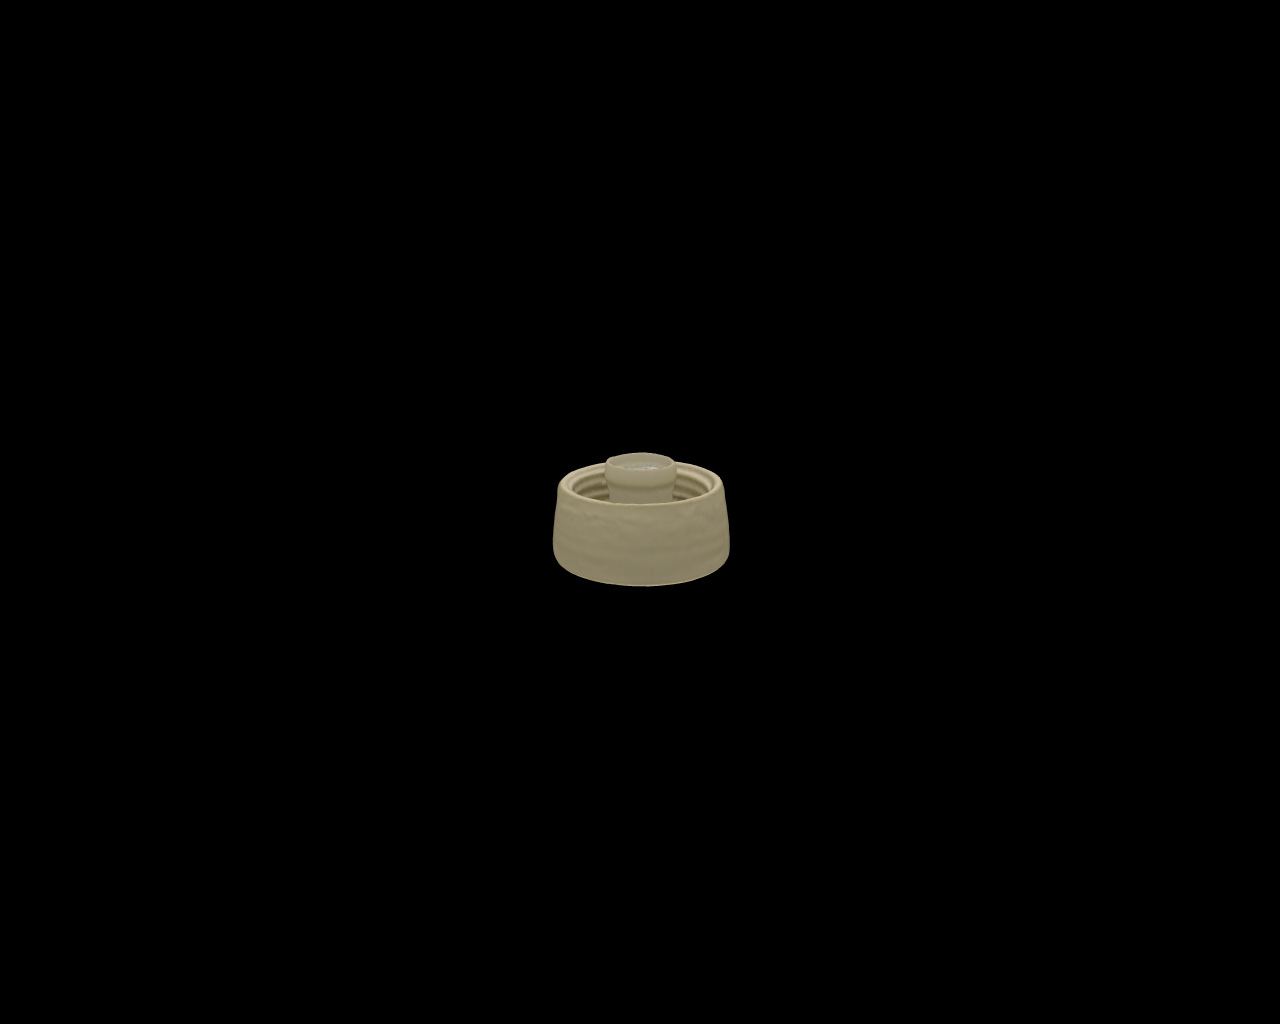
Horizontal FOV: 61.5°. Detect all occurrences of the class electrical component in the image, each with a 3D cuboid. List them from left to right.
[{"bbox_3d":[0.001,-0.003,0.650,0.108,0.060,0.108,0,18,0],"label":"electrical component"}]
